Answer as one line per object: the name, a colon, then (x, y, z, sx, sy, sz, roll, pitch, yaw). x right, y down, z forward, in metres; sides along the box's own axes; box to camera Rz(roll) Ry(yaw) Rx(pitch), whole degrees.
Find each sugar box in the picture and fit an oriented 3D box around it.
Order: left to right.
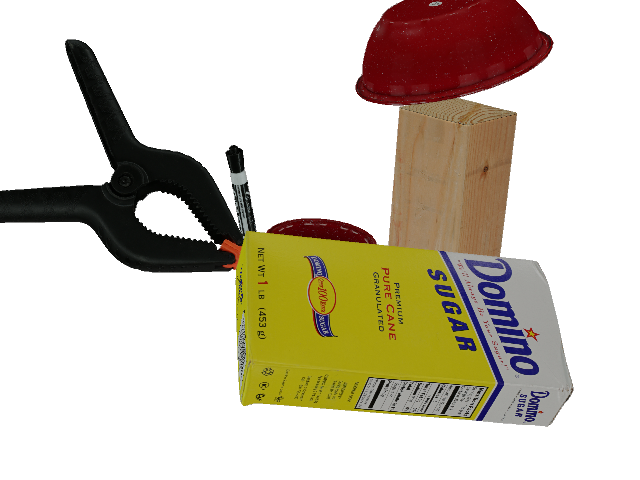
sugar box: (0.043, 0.048, 0.587, 0.176, 0.093, 0.048, 4, -42, -10)

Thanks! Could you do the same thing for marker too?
marker: (-0.086, -0.048, 1.172, 0.020, 0.121, 0.020, -6, 29, 3)

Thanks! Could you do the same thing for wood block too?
wood block: (0.135, -0.036, 1.116, 0.090, 0.206, 0.090, 21, 27, 39)

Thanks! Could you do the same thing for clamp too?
clamp: (-0.143, -0.048, 0.784, 0.210, 0.164, 0.036, 24, -19, -1)

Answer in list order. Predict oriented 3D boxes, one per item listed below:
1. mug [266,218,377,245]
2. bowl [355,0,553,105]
mug: (0.009, 0.038, 0.895, 0.117, 0.081, 0.093, 11, 23, 14)
bowl: (0.100, -0.164, 0.852, 0.162, 0.055, 0.162, -14, 24, 6)
